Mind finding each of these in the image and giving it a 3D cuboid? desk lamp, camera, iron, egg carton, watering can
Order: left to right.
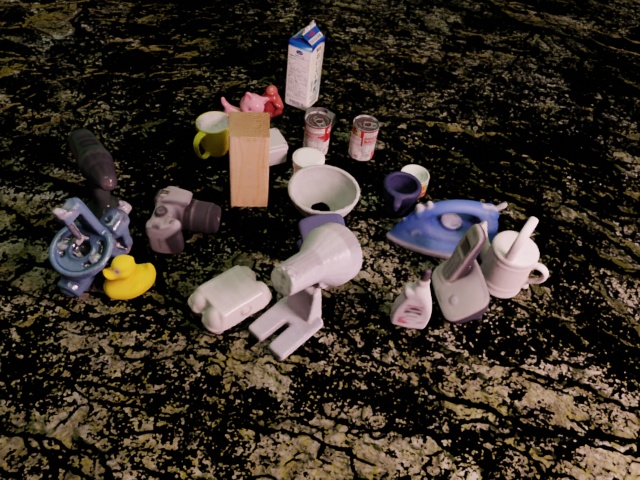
[{"bbox_3d":[-0.291,-0.050,1.240,0.137,0.101,0.143,9,48,0],"label":"camera"},{"bbox_3d":[-0.176,0.117,1.130,0.151,0.069,0.107,-31,60,-30],"label":"egg carton"},{"bbox_3d":[-0.027,0.090,1.080,0.117,0.213,0.204,36,54,22],"label":"desk lamp"},{"bbox_3d":[0.287,-0.041,1.289,0.258,0.141,0.118,4,48,-5],"label":"iron"},{"bbox_3d":[0.401,0.025,1.211,0.172,0.194,0.101,16,49,7],"label":"watering can"}]

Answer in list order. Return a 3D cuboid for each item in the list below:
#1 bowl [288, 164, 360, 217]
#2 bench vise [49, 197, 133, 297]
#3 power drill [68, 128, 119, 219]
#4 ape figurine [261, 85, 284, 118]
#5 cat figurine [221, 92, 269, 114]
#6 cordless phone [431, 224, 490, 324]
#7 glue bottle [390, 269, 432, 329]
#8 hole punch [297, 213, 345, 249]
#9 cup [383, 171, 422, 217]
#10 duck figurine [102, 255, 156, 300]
[{"bbox_3d":[0.006,-0.097,1.342,0.167,0.075,0.167,4,48,-4],"label":"bowl"},{"bbox_3d":[-0.454,-0.023,1.113,0.121,0.220,0.207,8,48,-1],"label":"bench vise"},{"bbox_3d":[-0.462,-0.120,1.205,0.076,0.208,0.229,-23,55,-25],"label":"power drill"},{"bbox_3d":[-0.136,-0.379,1.558,0.077,0.092,0.076,20,49,9],"label":"ape figurine"},{"bbox_3d":[-0.200,-0.347,1.503,0.128,0.118,0.067,8,48,-1],"label":"cat figurine"},{"bbox_3d":[0.300,0.069,1.164,0.094,0.185,0.147,-4,50,-11],"label":"cordless phone"},{"bbox_3d":[0.189,0.111,1.119,0.078,0.173,0.037,7,48,-2],"label":"glue bottle"},{"bbox_3d":[0.011,0.004,1.243,0.109,0.091,0.101,-11,51,-17],"label":"hole punch"},{"bbox_3d":[0.184,-0.092,1.350,0.091,0.095,0.118,16,49,6],"label":"cup"},{"bbox_3d":[-0.381,0.063,1.137,0.105,0.086,0.077,-19,54,-23],"label":"duck figurine"}]
